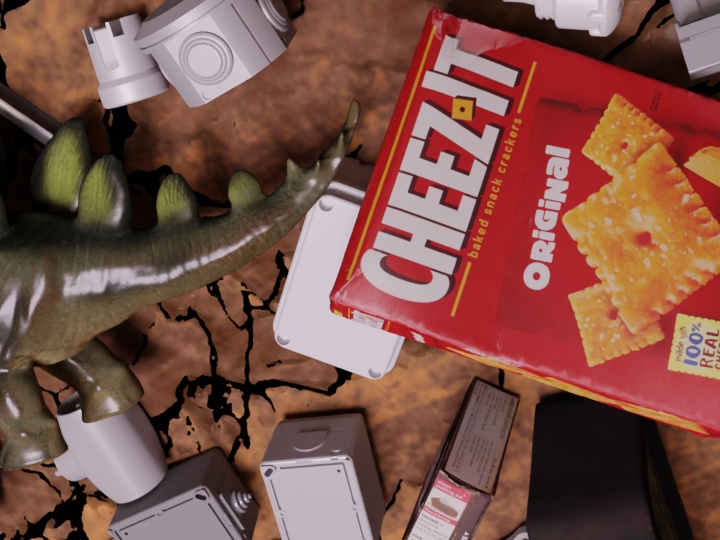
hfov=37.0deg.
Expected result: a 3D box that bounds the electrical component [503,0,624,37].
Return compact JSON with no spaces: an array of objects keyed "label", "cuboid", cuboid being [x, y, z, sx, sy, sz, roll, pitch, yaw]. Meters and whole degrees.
[{"label":"electrical component","cuboid":[0.105,-0.147,0.557,0.062,0.048,0.048,7,118,16]}]

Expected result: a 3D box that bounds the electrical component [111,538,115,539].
[{"label":"electrical component","cuboid":[-0.192,0.254,0.799,0.057,0.078,0.113,44,116,-15]}]

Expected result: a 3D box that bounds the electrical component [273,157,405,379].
[{"label":"electrical component","cuboid":[0.000,0.000,0.644,0.078,0.057,0.113,20,118,1]}]

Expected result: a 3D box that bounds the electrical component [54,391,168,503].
[{"label":"electrical component","cuboid":[-0.187,0.124,0.752,0.079,0.043,0.077,-21,110,20]}]

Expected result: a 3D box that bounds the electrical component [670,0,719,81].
[{"label":"electrical component","cuboid":[0.213,-0.144,0.524,0.121,0.079,0.063,-17,90,19]}]

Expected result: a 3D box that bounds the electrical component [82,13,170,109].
[{"label":"electrical component","cuboid":[-0.136,-0.121,0.621,0.040,0.040,0.046,-12,107,17]}]

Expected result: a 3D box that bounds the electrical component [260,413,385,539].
[{"label":"electrical component","cuboid":[-0.021,0.148,0.720,0.062,0.061,0.096,-7,114,14]}]

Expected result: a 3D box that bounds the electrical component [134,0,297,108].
[{"label":"electrical component","cuboid":[-0.077,-0.130,0.583,0.080,0.080,0.051,-25,114,22]}]

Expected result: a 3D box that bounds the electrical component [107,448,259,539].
[{"label":"electrical component","cuboid":[-0.116,0.170,0.754,0.096,0.061,0.061,-25,109,13]}]
